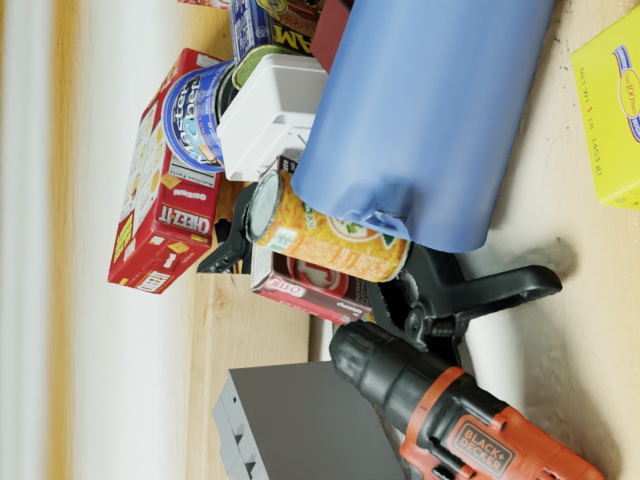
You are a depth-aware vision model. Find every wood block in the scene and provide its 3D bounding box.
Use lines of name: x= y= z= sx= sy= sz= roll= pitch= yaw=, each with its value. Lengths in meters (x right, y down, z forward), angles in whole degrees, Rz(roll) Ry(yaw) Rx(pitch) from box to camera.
wood block: x=-0.065 y=0.133 z=0.931 sx=0.090 sy=0.090 sz=0.206 roll=174 pitch=98 yaw=-75

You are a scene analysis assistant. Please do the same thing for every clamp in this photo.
clamp: x=0.079 y=0.068 z=0.723 sx=0.210 sy=0.036 sz=0.165 roll=37 pitch=117 yaw=61
clamp: x=-0.071 y=0.004 z=1.027 sx=0.120 sy=0.039 sz=0.172 roll=38 pitch=116 yaw=41

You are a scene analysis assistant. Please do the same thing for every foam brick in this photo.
foam brick: x=0.042 y=-0.146 z=0.783 sx=0.051 sy=0.078 sz=0.053 roll=59 pitch=136 yaw=50

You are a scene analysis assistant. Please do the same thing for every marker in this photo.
marker: x=-0.095 y=0.034 z=1.098 sx=0.020 sy=0.020 sz=0.121 roll=-42 pitch=50 yaw=55

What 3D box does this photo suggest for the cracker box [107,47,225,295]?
cracker box: x=-0.154 y=-0.068 z=1.128 sx=0.164 sy=0.072 sz=0.213 roll=142 pitch=139 yaw=-57

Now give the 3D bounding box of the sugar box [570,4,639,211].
sugar box: x=0.196 y=-0.087 z=0.502 sx=0.176 sy=0.048 sz=0.093 roll=141 pitch=128 yaw=-57

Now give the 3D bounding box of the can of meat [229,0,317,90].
can of meat: x=-0.025 y=-0.161 z=0.888 sx=0.058 sy=0.101 sz=0.084 roll=-44 pitch=43 yaw=42

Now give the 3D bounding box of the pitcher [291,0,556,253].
pitcher: x=0.077 y=-0.127 z=0.673 sx=0.149 sy=0.144 sz=0.243 roll=36 pitch=116 yaw=46

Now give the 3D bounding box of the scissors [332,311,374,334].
scissors: x=0.009 y=0.043 z=0.893 sx=0.202 sy=0.016 sz=0.096 roll=34 pitch=117 yaw=60

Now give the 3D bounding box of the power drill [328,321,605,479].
power drill: x=0.047 y=0.162 z=0.629 sx=0.185 sy=0.057 sz=0.188 roll=33 pitch=100 yaw=26

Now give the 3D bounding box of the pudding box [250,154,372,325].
pudding box: x=-0.005 y=0.001 z=0.817 sx=0.039 sy=0.089 sz=0.113 roll=-40 pitch=38 yaw=41

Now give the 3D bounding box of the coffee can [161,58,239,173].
coffee can: x=-0.077 y=-0.116 z=0.988 sx=0.140 sy=0.102 sz=0.103 roll=3 pitch=90 yaw=63

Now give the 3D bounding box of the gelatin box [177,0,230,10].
gelatin box: x=-0.097 y=-0.265 z=1.081 sx=0.089 sy=0.073 sz=0.030 roll=-25 pitch=65 yaw=60
